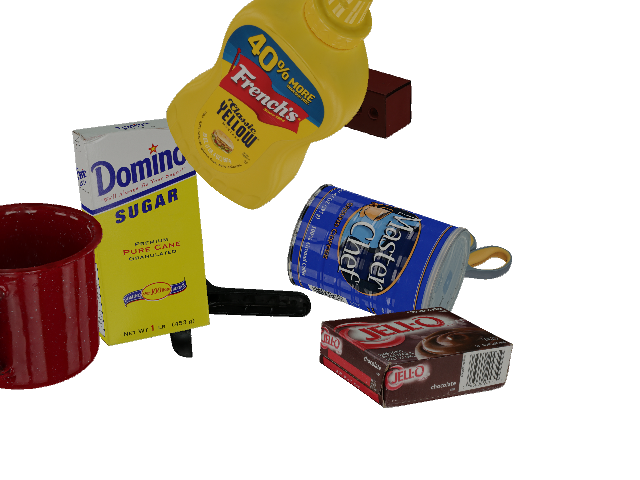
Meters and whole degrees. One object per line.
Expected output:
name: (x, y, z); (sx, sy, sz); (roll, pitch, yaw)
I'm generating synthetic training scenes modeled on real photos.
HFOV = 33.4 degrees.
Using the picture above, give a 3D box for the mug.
mug: (-0.174, 0.038, 0.613); (0.093, 0.081, 0.117); (4, 26, 5)

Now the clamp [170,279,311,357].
clamp: (-0.138, 0.065, 1.073); (0.210, 0.036, 0.164); (12, 20, 37)

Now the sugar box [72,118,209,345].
sugar box: (-0.147, -0.009, 0.886); (0.093, 0.176, 0.048); (-11, 19, -24)

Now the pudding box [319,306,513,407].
pudding box: (0.068, 0.083, 0.783); (0.113, 0.039, 0.090); (-3, 17, -31)

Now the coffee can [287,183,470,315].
coffee can: (0.055, 0.017, 0.985); (0.140, 0.103, 0.102); (19, 7, 20)

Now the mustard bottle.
mustard bottle: (-0.023, -0.102, 0.680); (0.058, 0.096, 0.192); (-40, -1, -42)

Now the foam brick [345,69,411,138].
foam brick: (0.055, -0.153, 1.178); (0.078, 0.053, 0.051); (21, 39, 34)

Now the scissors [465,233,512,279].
scissors: (0.132, 0.027, 1.214); (0.201, 0.016, 0.096); (-11, 41, -33)
